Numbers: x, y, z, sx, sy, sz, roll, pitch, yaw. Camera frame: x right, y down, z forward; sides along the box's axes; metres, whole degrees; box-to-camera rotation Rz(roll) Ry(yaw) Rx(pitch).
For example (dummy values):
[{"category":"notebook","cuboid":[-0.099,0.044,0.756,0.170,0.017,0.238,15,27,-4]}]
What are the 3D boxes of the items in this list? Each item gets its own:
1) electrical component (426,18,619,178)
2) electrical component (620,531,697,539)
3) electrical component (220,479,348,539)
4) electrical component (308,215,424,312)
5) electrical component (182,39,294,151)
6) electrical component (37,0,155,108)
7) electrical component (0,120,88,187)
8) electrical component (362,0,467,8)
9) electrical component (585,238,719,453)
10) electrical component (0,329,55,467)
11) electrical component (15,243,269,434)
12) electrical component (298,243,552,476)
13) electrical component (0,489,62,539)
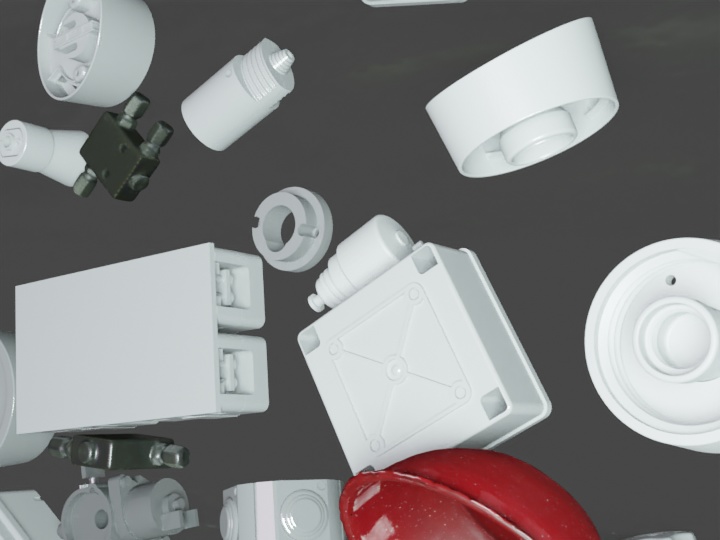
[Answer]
[{"category":"electrical component","cuboid":[0.086,-0.092,0.573,0.099,0.099,0.064,-27,75,29]},{"category":"electrical component","cuboid":[0.149,0.161,0.525,0.043,0.043,0.062,-17,76,32]},{"category":"electrical component","cuboid":[-0.044,0.153,0.638,0.080,0.080,0.051,-15,70,32]},{"category":"electrical component","cuboid":[0.000,0.000,0.651,0.078,0.040,0.040,-37,65,26]},{"category":"electrical component","cuboid":[-0.076,-0.120,0.718,0.081,0.043,0.043,-34,66,27]},{"category":"electrical component","cuboid":[-0.202,-0.171,0.799,0.099,0.064,0.099,-5,81,34]},{"category":"electrical component","cuboid":[-0.240,-0.090,0.814,0.044,0.065,0.044,-5,81,34]},{"category":"electrical component","cuboid":[0.031,-0.220,0.649,0.078,0.057,0.113,7,87,35]},{"category":"electrical component","cuboid":[0.162,0.035,0.522,0.108,0.060,0.108,-5,81,34]},{"category":"electrical component","cuboid":[-0.271,0.097,0.813,0.108,0.060,0.108,-5,81,34]},{"category":"electrical component","cuboid":[-0.150,0.052,0.735,0.186,0.060,0.105,-11,78,33]},{"category":"electrical component","cuboid":[0.034,0.058,0.610,0.109,0.056,0.108,-36,65,26]},{"category":"electrical component","cuboid":[-0.272,0.227,0.798,0.078,0.057,0.113,38,105,32]}]
